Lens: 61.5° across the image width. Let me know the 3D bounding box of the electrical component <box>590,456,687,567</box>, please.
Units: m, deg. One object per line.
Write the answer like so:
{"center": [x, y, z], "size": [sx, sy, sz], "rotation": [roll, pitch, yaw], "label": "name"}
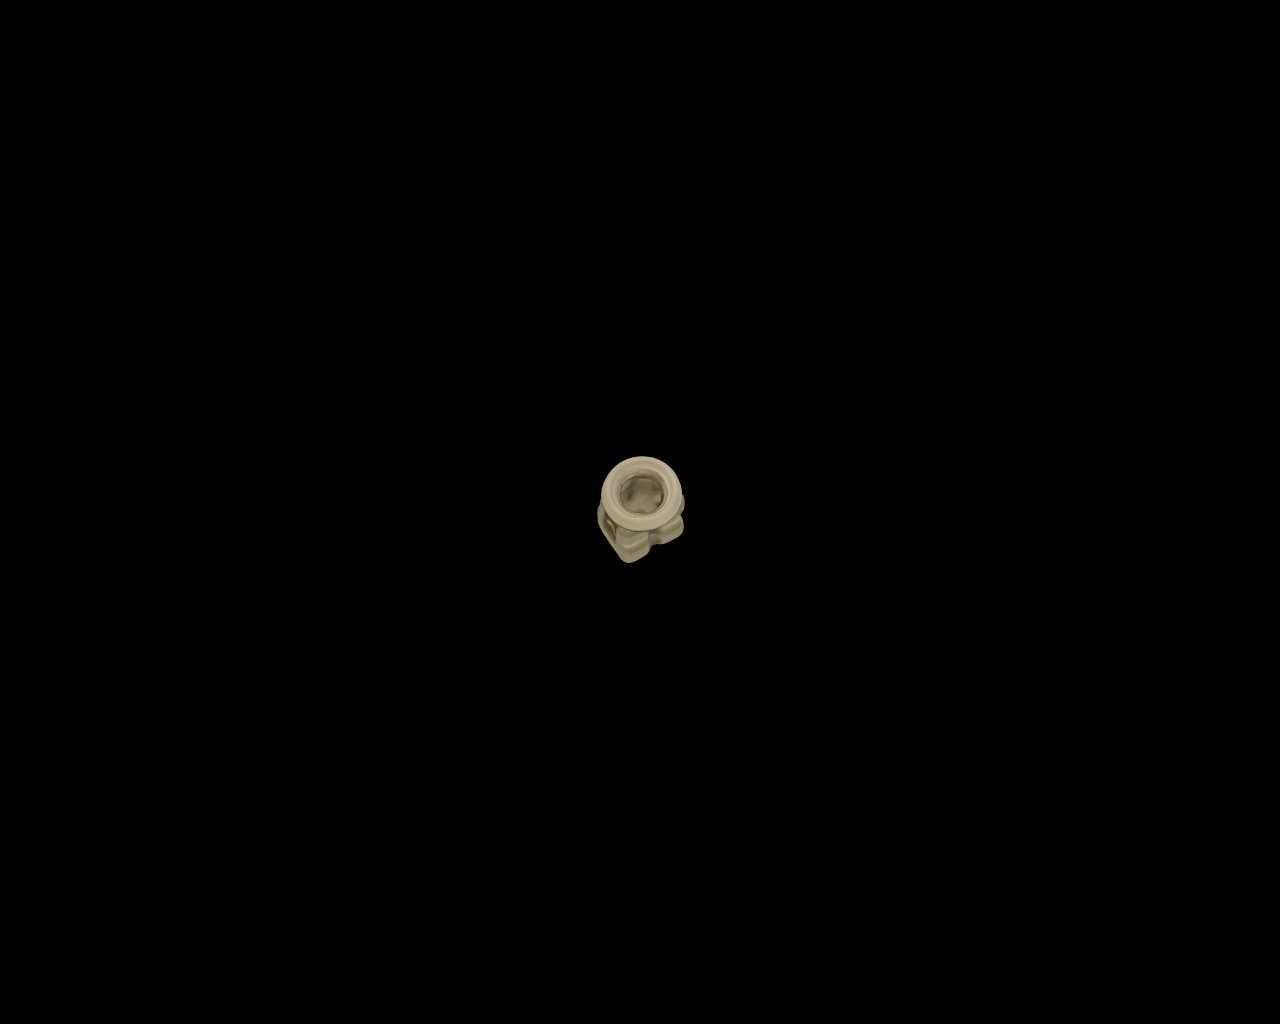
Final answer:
{"center": [0.001, -0.003, 0.650], "size": [0.066, 0.048, 0.055], "rotation": [-30, -23, -14], "label": "electrical component"}
